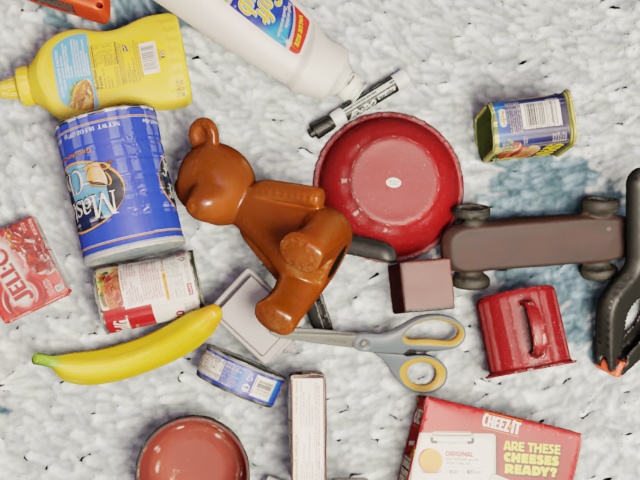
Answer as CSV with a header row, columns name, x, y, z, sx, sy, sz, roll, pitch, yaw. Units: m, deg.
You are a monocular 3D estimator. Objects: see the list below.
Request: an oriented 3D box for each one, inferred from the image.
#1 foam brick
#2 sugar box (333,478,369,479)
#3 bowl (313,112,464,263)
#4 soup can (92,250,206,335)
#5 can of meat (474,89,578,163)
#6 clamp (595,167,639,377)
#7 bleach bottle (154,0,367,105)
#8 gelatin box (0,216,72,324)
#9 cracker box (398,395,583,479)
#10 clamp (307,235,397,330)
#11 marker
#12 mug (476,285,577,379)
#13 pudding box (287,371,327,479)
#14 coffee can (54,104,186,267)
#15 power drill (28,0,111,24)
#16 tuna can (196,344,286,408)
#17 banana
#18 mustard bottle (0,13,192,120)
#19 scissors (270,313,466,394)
name,x,y,z,sx,sy,sz,roll,pitch,yaw
foam brick,0.102,0.048,1.084,0.051,0.078,0.053,-5,87,-6
sugar box,0.038,0.284,1.012,0.048,0.176,0.093,1,86,-1
bowl,0.074,-0.058,1.102,0.162,0.055,0.162,0,86,-3
soup can,-0.171,0.051,1.073,0.102,0.068,0.068,-12,86,-5
can of meat,0.208,-0.114,1.091,0.084,0.102,0.057,-7,85,-2
clamp,0.332,0.037,1.094,0.164,0.036,0.210,30,89,-30
bleach bottle,-0.059,-0.227,1.097,0.251,0.068,0.102,34,53,-5
gelatin box,-0.305,0.031,1.086,0.073,0.030,0.089,-26,87,-5
cracker box,0.156,0.278,1.072,0.164,0.072,0.213,14,84,-3
clamp,-0.007,0.001,1.087,0.120,0.039,0.171,-41,88,13
marker,0.040,-0.142,1.124,0.121,0.020,0.020,-32,88,-5
mug,0.205,0.091,1.069,0.093,0.117,0.081,-10,81,0
pudding box,-0.012,0.188,1.060,0.039,0.090,0.113,-2,85,-3
coffee can,-0.199,-0.053,1.062,0.102,0.103,0.140,-13,86,-4
power drill,-0.229,-0.325,1.107,0.184,0.057,0.187,16,83,-1
tuna can,-0.079,0.135,1.063,0.086,0.086,0.034,24,86,-1
banana,-0.182,0.111,1.063,0.198,0.069,0.037,-17,67,6
mustard bottle,-0.232,-0.169,1.092,0.191,0.058,0.096,-10,85,-4
scissors,0.051,0.120,1.081,0.201,0.016,0.096,-7,110,-11
